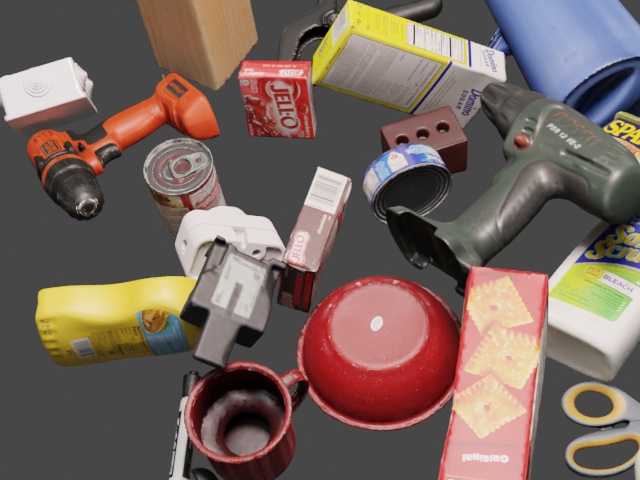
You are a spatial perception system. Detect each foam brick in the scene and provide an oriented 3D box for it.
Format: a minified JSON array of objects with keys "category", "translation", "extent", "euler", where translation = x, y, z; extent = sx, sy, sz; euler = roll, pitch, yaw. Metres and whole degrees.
[{"category":"foam brick","translation":[0.106,-0.094,1.096],"extent":[0.078,0.051,0.053],"euler":[-19,57,-5]}]

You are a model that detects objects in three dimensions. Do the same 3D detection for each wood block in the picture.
[{"category":"wood block","translation":[-0.139,-0.272,1.149],"extent":[0.090,0.206,0.090],"euler":[24,63,20]}]

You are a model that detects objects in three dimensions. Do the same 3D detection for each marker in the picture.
[{"category":"marker","translation":[-0.122,0.176,0.973],"extent":[0.020,0.020,0.121],"euler":[0,58,7]}]

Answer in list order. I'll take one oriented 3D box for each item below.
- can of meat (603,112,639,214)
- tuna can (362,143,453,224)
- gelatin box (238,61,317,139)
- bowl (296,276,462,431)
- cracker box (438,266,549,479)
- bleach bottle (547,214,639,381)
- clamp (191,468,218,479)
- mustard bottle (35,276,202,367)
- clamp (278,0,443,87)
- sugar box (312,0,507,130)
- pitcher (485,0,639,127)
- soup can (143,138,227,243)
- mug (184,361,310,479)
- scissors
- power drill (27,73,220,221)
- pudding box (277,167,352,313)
[{"category":"can of meat","translation":[0.285,-0.068,1.007],"extent":[0.084,0.057,0.102],"euler":[-35,32,-10]},{"category":"tuna can","translation":[0.085,-0.055,1.054],"extent":[0.086,0.086,0.034],"euler":[-20,55,-6]},{"category":"gelatin box","translation":[-0.043,-0.148,1.126],"extent":[0.073,0.089,0.030],"euler":[3,50,9]},{"category":"bowl","translation":[0.055,0.091,0.984],"extent":[0.162,0.055,0.162],"euler":[-3,57,5]},{"category":"cracker box","translation":[0.139,0.154,0.868],"extent":[0.072,0.164,0.213],"euler":[7,58,13]},{"category":"bleach bottle","translation":[0.290,0.011,1.001],"extent":[0.103,0.068,0.250],"euler":[25,60,28]},{"category":"clamp","translation":[-0.075,0.282,0.889],"extent":[0.172,0.039,0.120],"euler":[32,76,23]},{"category":"mustard bottle","translation":[-0.160,0.073,0.996],"extent":[0.191,0.096,0.058],"euler":[-6,52,3]},{"category":"clamp","translation":[0.029,-0.238,1.207],"extent":[0.165,0.036,0.209],"euler":[25,65,19]},{"category":"sugar box","translation":[0.090,-0.175,1.084],"extent":[0.176,0.093,0.048],"euler":[13,56,-20]},{"category":"pitcher","translation":[0.248,-0.212,1.116],"extent":[0.149,0.145,0.243],"euler":[-4,50,-22]},{"category":"soup can","translation":[-0.131,-0.044,1.064],"extent":[0.068,0.102,0.068],"euler":[-3,57,5]},{"category":"mug","translation":[-0.057,0.158,0.938],"extent":[0.117,0.081,0.093],"euler":[-40,61,-17]},{"category":"scissors","translation":[0.302,0.148,0.939],"extent":[0.201,0.016,0.096],"euler":[-20,57,-6]},{"category":"power drill","translation":[-0.203,-0.098,1.105],"extent":[0.187,0.057,0.185],"euler":[-27,35,-14]},{"category":"pudding box","translation":[-0.007,0.001,1.026],"extent":[0.039,0.090,0.113],"euler":[20,60,5]}]
